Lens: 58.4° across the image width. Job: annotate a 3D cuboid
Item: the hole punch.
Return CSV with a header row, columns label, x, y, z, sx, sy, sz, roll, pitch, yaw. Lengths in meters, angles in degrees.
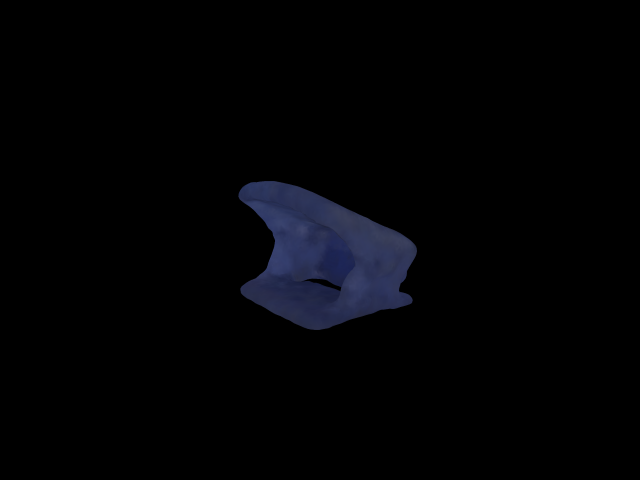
label,x,y,z,sx,sy,sz,roll,pitch,yaw
hole punch,0.004,0.001,0.400,0.101,0.091,0.108,-11,17,-37
